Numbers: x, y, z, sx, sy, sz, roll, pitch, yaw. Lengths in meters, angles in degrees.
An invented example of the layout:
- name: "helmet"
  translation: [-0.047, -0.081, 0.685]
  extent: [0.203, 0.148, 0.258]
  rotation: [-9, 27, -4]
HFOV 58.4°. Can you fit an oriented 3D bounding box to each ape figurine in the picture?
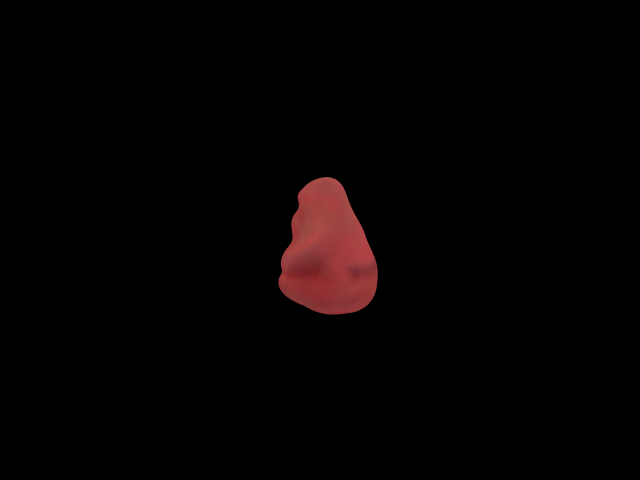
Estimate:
- name: "ape figurine"
  translation: [0.004, 0.001, 0.400]
  extent: [0.078, 0.092, 0.075]
  rotation: [-14, 20, -41]
